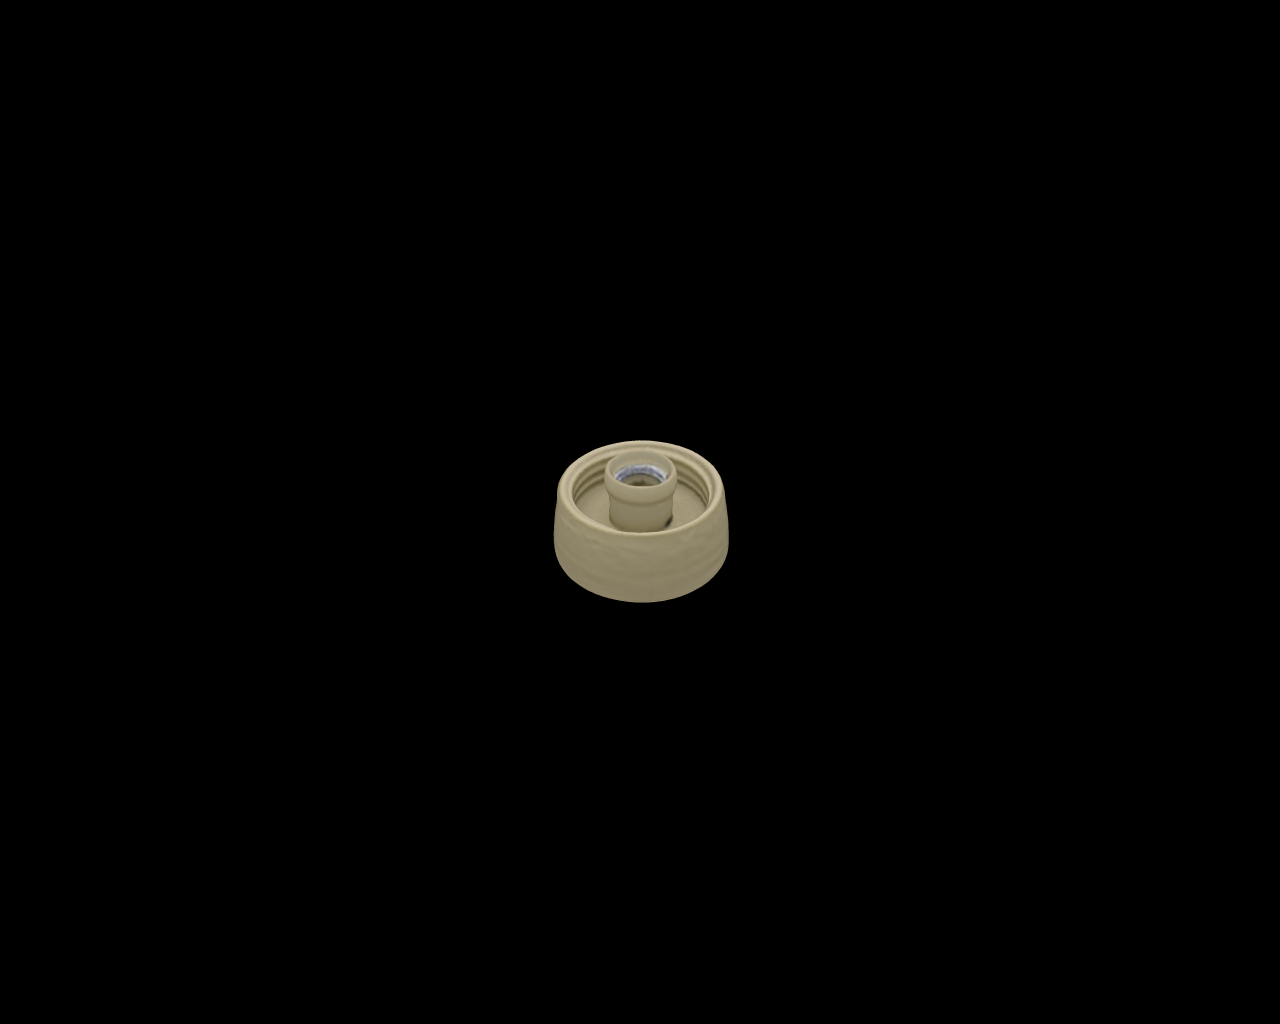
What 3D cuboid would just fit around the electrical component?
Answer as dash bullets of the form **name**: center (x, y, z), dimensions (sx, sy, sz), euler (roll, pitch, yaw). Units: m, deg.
- **electrical component**: center (0.001, -0.003, 0.650), dimensions (0.108, 0.060, 0.108), euler (0, 38, 0)
